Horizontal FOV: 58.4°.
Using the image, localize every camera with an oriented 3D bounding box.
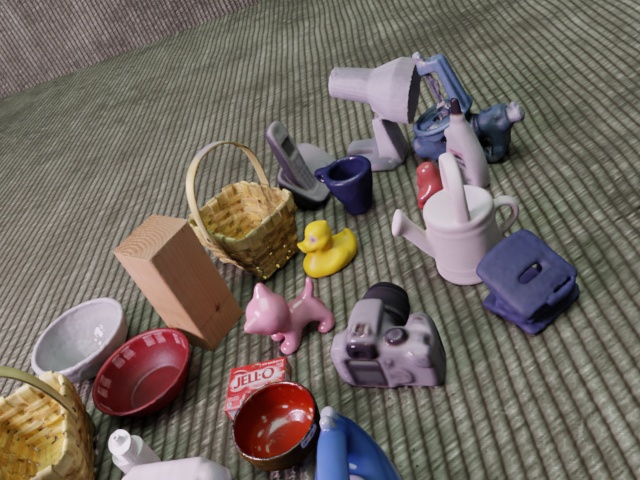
[{"bbox_3d":[0.093,0.116,0.769,0.142,0.101,0.137,-5,40,24],"label":"camera"}]

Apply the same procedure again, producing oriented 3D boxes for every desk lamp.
[{"bbox_3d":[0.112,-0.246,1.119,0.202,0.214,0.118,-1,42,27],"label":"desk lamp"}]

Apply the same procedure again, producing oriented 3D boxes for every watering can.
[{"bbox_3d":[0.193,-0.033,0.823,0.173,0.194,0.100,-28,36,-6],"label":"watering can"}]

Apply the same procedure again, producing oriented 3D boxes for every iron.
[{"bbox_3d":[0.027,0.260,0.588,0.118,0.142,0.258,-19,36,6],"label":"iron"}]

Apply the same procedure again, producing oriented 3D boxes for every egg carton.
[{"bbox_3d":[-0.178,0.321,0.685,0.150,0.070,0.107,-13,37,13],"label":"egg carton"}]

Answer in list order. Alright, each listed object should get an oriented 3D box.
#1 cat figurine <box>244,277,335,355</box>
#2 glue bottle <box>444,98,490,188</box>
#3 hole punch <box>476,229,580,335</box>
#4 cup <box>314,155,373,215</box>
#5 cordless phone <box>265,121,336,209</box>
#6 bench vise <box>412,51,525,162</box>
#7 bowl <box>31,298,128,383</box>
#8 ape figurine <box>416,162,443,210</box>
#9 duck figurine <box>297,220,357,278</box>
[{"bbox_3d":[-0.054,0.105,0.849,0.128,0.118,0.067,-33,37,-12],"label":"cat figurine"},{"bbox_3d":[0.244,-0.167,0.982,0.037,0.173,0.077,-37,38,-17],"label":"glue bottle"},{"bbox_3d":[0.277,0.052,0.759,0.109,0.091,0.100,-36,38,-17],"label":"hole punch"},{"bbox_3d":[0.050,-0.096,1.065,0.117,0.095,0.092,4,44,32],"label":"cup"},{"bbox_3d":[-0.039,-0.168,1.127,0.094,0.185,0.147,-4,40,25],"label":"cordless phone"},{"bbox_3d":[0.256,-0.251,1.042,0.207,0.220,0.121,-10,38,17],"label":"bench vise"},{"bbox_3d":[-0.392,0.181,0.972,0.167,0.075,0.167,-15,37,12],"label":"bowl"},{"bbox_3d":[0.192,-0.096,0.990,0.075,0.092,0.078,20,54,43],"label":"ape figurine"},{"bbox_3d":[0.009,0.003,0.969,0.104,0.086,0.077,-31,37,-11],"label":"duck figurine"}]
